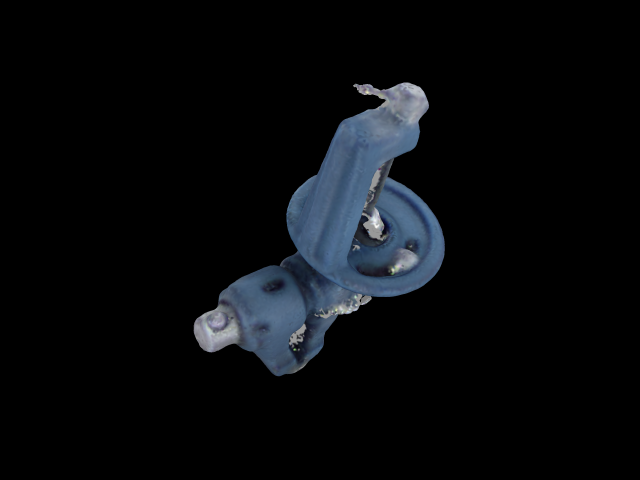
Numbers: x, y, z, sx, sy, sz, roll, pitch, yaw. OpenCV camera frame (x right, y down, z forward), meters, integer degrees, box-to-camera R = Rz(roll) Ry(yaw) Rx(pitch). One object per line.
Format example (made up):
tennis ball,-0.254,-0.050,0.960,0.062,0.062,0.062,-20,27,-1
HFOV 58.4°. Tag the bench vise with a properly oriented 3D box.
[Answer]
bench vise,0.013,0.008,0.396,0.121,0.220,0.208,32,64,18
